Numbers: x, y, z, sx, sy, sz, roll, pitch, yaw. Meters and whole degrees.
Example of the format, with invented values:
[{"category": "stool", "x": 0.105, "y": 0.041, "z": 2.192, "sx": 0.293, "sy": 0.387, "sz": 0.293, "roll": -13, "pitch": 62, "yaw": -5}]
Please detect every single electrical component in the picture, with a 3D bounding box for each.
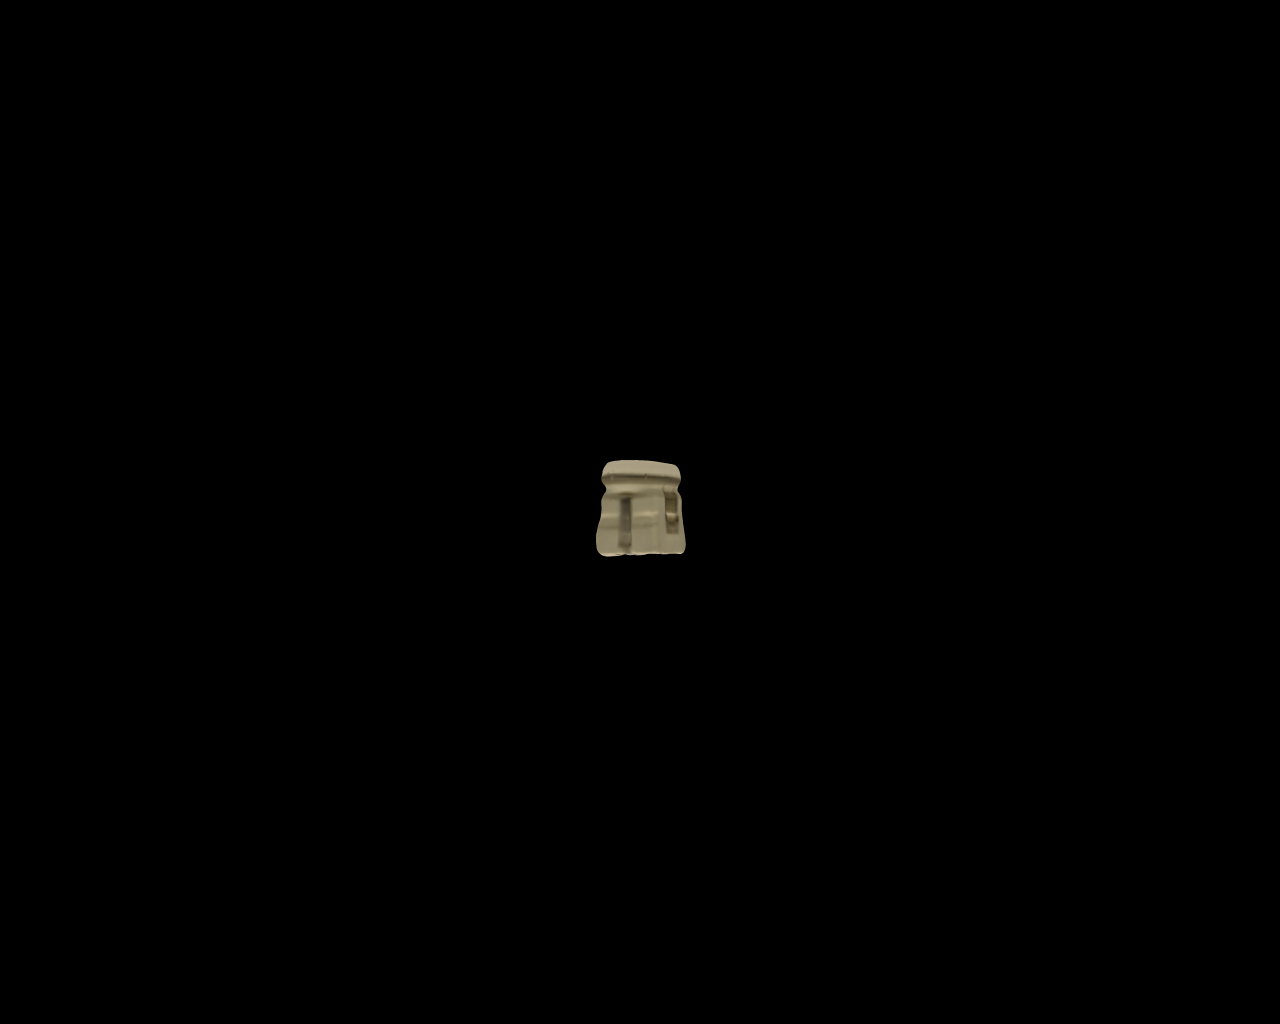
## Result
[{"category": "electrical component", "x": 0.001, "y": -0.003, "z": 0.650, "sx": 0.066, "sy": 0.055, "sz": 0.048, "roll": -2, "pitch": -4, "yaw": 31}]
